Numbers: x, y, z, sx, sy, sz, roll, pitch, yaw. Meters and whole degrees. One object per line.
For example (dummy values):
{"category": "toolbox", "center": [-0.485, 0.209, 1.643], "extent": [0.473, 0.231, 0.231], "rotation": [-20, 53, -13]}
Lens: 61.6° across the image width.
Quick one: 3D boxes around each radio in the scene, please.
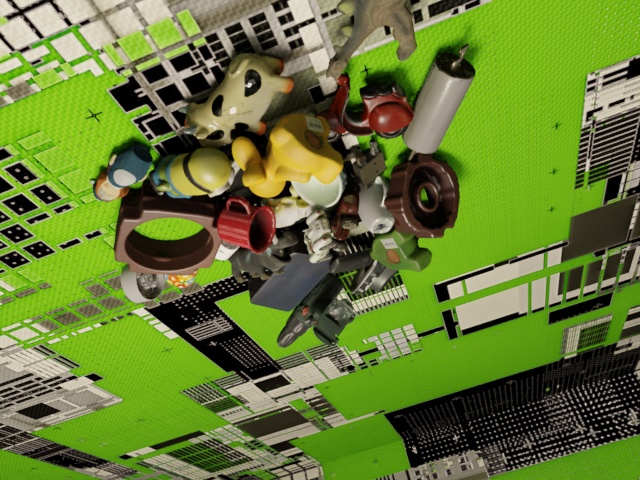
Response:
{"category": "radio", "center": [-0.072, 0.078, 1.294], "extent": [0.131, 0.073, 0.229], "rotation": [15, 133, -32]}

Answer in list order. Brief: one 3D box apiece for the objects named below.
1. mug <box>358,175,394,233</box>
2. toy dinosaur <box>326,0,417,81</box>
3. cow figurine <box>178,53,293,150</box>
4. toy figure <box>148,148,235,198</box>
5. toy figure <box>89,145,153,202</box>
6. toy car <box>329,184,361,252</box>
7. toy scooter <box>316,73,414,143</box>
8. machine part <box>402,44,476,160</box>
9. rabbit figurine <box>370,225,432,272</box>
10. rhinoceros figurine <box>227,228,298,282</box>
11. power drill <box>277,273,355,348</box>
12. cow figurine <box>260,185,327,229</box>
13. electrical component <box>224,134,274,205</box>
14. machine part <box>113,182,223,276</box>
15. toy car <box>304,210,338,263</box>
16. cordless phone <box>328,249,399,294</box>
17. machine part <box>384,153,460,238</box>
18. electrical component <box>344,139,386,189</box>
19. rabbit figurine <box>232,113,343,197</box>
{"category": "mug", "center": [0.124, -0.075, 1.129], "extent": [0.081, 0.107, 0.109], "rotation": [4, 142, -24]}
{"category": "toy dinosaur", "center": [0.139, -0.407, 0.712], "extent": [0.198, 0.105, 0.471], "rotation": [21, 126, -33]}
{"category": "cow figurine", "center": [-0.146, -0.219, 0.877], "extent": [0.127, 0.085, 0.195], "rotation": [9, 140, -36]}
{"category": "toy figure", "center": [-0.230, -0.115, 0.939], "extent": [0.180, 0.082, 0.089], "rotation": [4, 170, 34]}
{"category": "toy figure", "center": [-0.365, -0.113, 0.969], "extent": [0.154, 0.058, 0.064], "rotation": [-35, 100, 28]}
{"category": "toy car", "center": [0.048, -0.042, 1.131], "extent": [0.053, 0.089, 0.202], "rotation": [4, 160, -7]}
{"category": "toy scooter", "center": [0.075, -0.236, 0.935], "extent": [0.184, 0.075, 0.135], "rotation": [-7, 141, -1]}
{"category": "machine part", "center": [0.210, -0.241, 0.967], "extent": [0.079, 0.079, 0.243], "rotation": [0, 140, -17]}
{"category": "rabbit figurine", "center": [0.200, -0.008, 1.217], "extent": [0.121, 0.170, 0.159], "rotation": [53, 145, -9]}
{"category": "rhinoceros figurine", "center": [-0.124, 0.030, 1.186], "extent": [0.190, 0.112, 0.073], "rotation": [-20, 176, 39]}
{"category": "power drill", "center": [-0.007, 0.192, 1.309], "extent": [0.086, 0.207, 0.232], "rotation": [40, 82, -12]}
{"category": "cow figurine", "center": [-0.042, -0.067, 1.119], "extent": [0.167, 0.068, 0.098], "rotation": [-11, 148, 1]}
{"category": "electrical component", "center": [-0.128, -0.129, 1.020], "extent": [0.134, 0.058, 0.115], "rotation": [17, 136, -34]}
{"category": "machine part", "center": [-0.303, -0.019, 1.083], "extent": [0.201, 0.087, 0.201], "rotation": [4, 140, -25]}
{"category": "toy car", "center": [-0.002, -0.003, 1.110], "extent": [0.056, 0.073, 0.201], "rotation": [-12, 167, -6]}
{"category": "cordless phone", "center": [0.084, 0.077, 1.289], "extent": [0.184, 0.089, 0.146], "rotation": [-9, 146, -37]}
{"category": "machine part", "center": [0.212, -0.088, 1.099], "extent": [0.179, 0.179, 0.056], "rotation": [15, 170, -33]}
{"category": "electrical component", "center": [0.088, -0.150, 1.076], "extent": [0.078, 0.045, 0.102], "rotation": [-44, 145, -7]}
{"category": "rabbit figurine", "center": [-0.068, -0.124, 0.910], "extent": [0.162, 0.122, 0.173], "rotation": [-10, 162, -44]}
